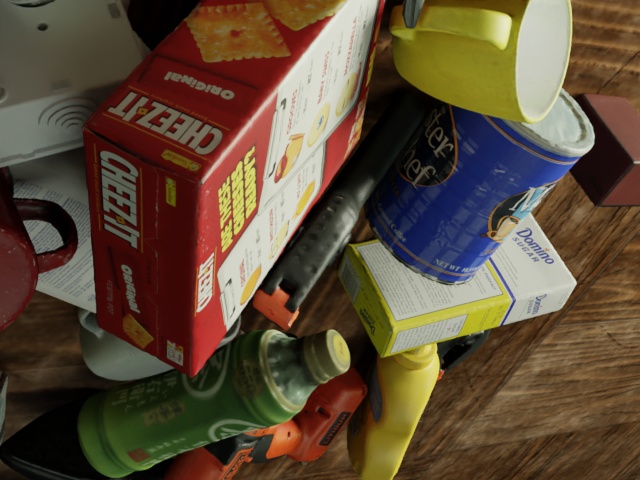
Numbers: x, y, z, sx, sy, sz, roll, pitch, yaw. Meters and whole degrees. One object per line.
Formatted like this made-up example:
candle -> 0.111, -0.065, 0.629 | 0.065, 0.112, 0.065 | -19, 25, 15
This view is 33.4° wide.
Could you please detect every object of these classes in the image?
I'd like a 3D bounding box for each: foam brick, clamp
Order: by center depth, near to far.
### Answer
clamp -> -0.005, 0.001, 0.717 | 0.165, 0.036, 0.209 | -52, -176, 38
foam brick -> 0.229, -0.070, 0.843 | 0.051, 0.078, 0.053 | -3, 141, -33
clamp -> 0.131, 0.078, 1.009 | 0.120, 0.039, 0.172 | 1, 137, -35

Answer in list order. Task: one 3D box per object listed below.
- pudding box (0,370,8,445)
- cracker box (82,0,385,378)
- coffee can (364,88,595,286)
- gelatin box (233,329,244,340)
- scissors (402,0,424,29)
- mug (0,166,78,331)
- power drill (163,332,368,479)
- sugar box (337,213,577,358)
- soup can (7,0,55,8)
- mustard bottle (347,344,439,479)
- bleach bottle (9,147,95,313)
pudding box -> -0.263, 0.160, 0.781 | 0.039, 0.113, 0.090 | 15, 137, -6
cracker box -> -0.041, -0.058, 0.578 | 0.213, 0.072, 0.164 | -56, 165, -37
coffee can -> 0.111, -0.051, 0.764 | 0.102, 0.103, 0.140 | 5, 135, -39
gelatin box -> -0.094, 0.100, 0.892 | 0.073, 0.030, 0.089 | -30, 146, 4
scissors -> 0.051, -0.212, 0.536 | 0.096, 0.016, 0.202 | 12, 114, -31
mug -> -0.181, 0.000, 0.545 | 0.117, 0.082, 0.093 | -2, 127, -32
power drill -> -0.035, 0.147, 0.925 | 0.185, 0.057, 0.187 | -54, 154, 20
sugar box -> 0.113, 0.032, 0.886 | 0.176, 0.093, 0.048 | -10, 144, -23
soup can -> -0.150, -0.158, 0.471 | 0.068, 0.068, 0.102 | -34, 146, 11
mustard bottle -> 0.071, 0.141, 1.002 | 0.058, 0.096, 0.192 | 9, 137, -5
bleach bottle -> -0.190, -0.036, 0.615 | 0.103, 0.068, 0.250 | -46, 139, 11
